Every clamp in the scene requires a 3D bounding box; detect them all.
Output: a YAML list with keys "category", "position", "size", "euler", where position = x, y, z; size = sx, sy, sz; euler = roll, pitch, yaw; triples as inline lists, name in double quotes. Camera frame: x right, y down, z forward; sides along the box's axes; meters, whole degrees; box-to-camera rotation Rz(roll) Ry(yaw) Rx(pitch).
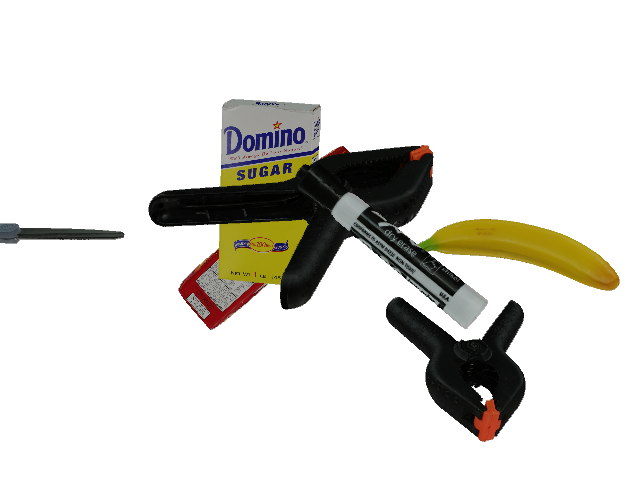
- category: "clamp"
  position: [0.131, 0.097, 0.876]
  size: [0.120, 0.039, 0.171]
  euler: [-8, 35, -10]
- category: "clamp"
  position: [-0.005, -0.028, 0.759]
  size: [0.165, 0.036, 0.209]
  euler: [25, 39, 37]

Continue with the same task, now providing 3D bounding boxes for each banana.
- category: "banana"
  position: [0.193, 0.011, 1.037]
  size: [0.198, 0.037, 0.069]
  euler: [8, 47, 21]

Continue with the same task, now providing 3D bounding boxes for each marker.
- category: "marker"
  position: [0.035, 0.001, 0.557]
  size: [0.121, 0.020, 0.020]
  euler: [40, 10, 12]

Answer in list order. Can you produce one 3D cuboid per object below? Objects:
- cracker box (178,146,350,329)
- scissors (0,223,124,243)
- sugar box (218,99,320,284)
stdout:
- category: "cracker box"
  position: [-0.052, -0.006, 1.256]
  size: [0.214, 0.072, 0.164]
  euler: [-42, 0, 29]
- category: "scissors"
  position: [-0.273, 0.001, 0.881]
  size: [0.202, 0.016, 0.096]
  euler: [7, 24, 6]
- category: "sugar box"
  position: [-0.051, -0.047, 1.048]
  size: [0.093, 0.176, 0.048]
  euler: [4, 17, 10]
